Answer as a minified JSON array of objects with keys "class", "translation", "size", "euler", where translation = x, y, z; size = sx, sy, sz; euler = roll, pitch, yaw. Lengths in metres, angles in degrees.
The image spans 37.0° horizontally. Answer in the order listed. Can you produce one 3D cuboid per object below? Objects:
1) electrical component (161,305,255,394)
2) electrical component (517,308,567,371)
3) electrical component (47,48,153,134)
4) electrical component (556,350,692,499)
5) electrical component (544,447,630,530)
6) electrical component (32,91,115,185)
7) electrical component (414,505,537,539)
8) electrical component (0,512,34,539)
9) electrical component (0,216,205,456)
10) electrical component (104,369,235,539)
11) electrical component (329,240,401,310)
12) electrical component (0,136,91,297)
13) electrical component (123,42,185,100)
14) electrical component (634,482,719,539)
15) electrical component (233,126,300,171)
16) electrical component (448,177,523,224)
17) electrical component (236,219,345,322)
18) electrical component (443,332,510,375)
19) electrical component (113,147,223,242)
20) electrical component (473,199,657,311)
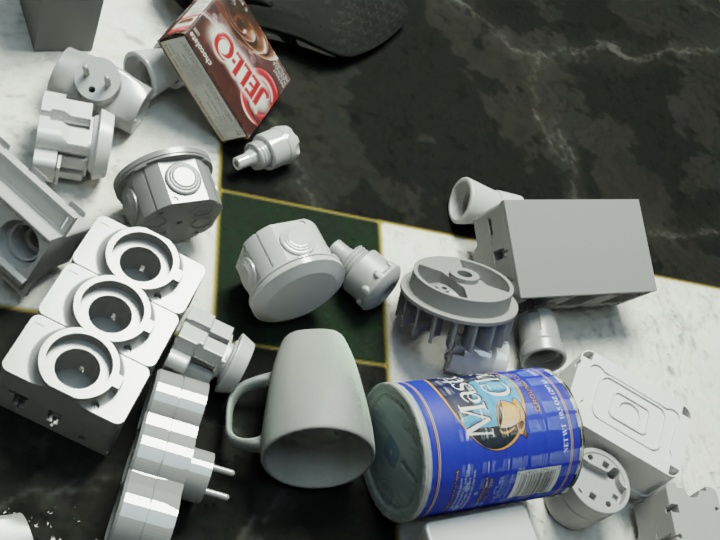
[{"class":"electrical component","translation":[-0.113,0.063,0.808],"size":[0.055,0.048,0.066],"euler":[26,28,-8]},{"class":"electrical component","translation":[0.158,0.061,0.942],"size":[0.040,0.040,0.046],"euler":[12,48,-17]},{"class":"electrical component","translation":[-0.217,-0.153,0.893],"size":[0.077,0.079,0.043],"euler":[26,81,-6]},{"class":"electrical component","translation":[0.212,0.132,0.906],"size":[0.113,0.057,0.078],"euler":[30,50,-3]},{"class":"electrical component","translation":[0.181,0.178,0.866],"size":[0.055,0.047,0.055],"euler":[12,54,-17]},{"class":"electrical component","translation":[-0.230,-0.104,0.865],"size":[0.057,0.058,0.078],"euler":[9,54,-16]},{"class":"electrical component","translation":[0.089,0.228,0.788],"size":[0.100,0.048,0.099],"euler":[-4,59,-27]},{"class":"electrical component","translation":[-0.252,0.168,0.675],"size":[0.077,0.043,0.079],"euler":[-12,64,-31]},{"class":"electrical component","translation":[-0.185,0.043,0.780],"size":[0.089,0.061,0.150],"euler":[27,51,-5]},{"class":"electrical component","translation":[-0.124,0.140,0.748],"size":[0.074,0.052,0.138],"euler":[19,52,-12]},{"class":"electrical component","translation":[0.000,0.000,0.908],"size":[0.062,0.048,0.048],"euler":[40,50,14]},{"class":"electrical component","translation":[-0.267,-0.051,0.802],"size":[0.121,0.078,0.063],"euler":[41,22,6]},{"class":"electrical component","translation":[-0.174,-0.179,0.950],"size":[0.055,0.045,0.045],"euler":[-32,75,-38]},{"class":"electrical component","translation":[0.259,0.225,0.864],"size":[0.050,0.055,0.089],"euler":[10,54,-18]},{"class":"electrical component","translation":[-0.084,-0.103,0.946],"size":[0.061,0.035,0.035],"euler":[-28,72,-34]},{"class":"electrical component","translation":[0.122,-0.059,1.007],"size":[0.065,0.044,0.044],"euler":[11,54,-24]},{"class":"electrical component","translation":[-0.057,0.001,0.858],"size":[0.080,0.080,0.051],"euler":[-11,57,-30]},{"class":"electrical component","translation":[0.098,0.074,0.905],"size":[0.046,0.040,0.040],"euler":[15,52,-7]},{"class":"electrical component","translation":[-0.151,-0.059,0.856],"size":[0.080,0.080,0.051],"euler":[-10,68,-30]},{"class":"electrical component","translation":[0.184,-0.013,0.979],"size":[0.150,0.062,0.089],"euler":[-2,76,-26]}]
